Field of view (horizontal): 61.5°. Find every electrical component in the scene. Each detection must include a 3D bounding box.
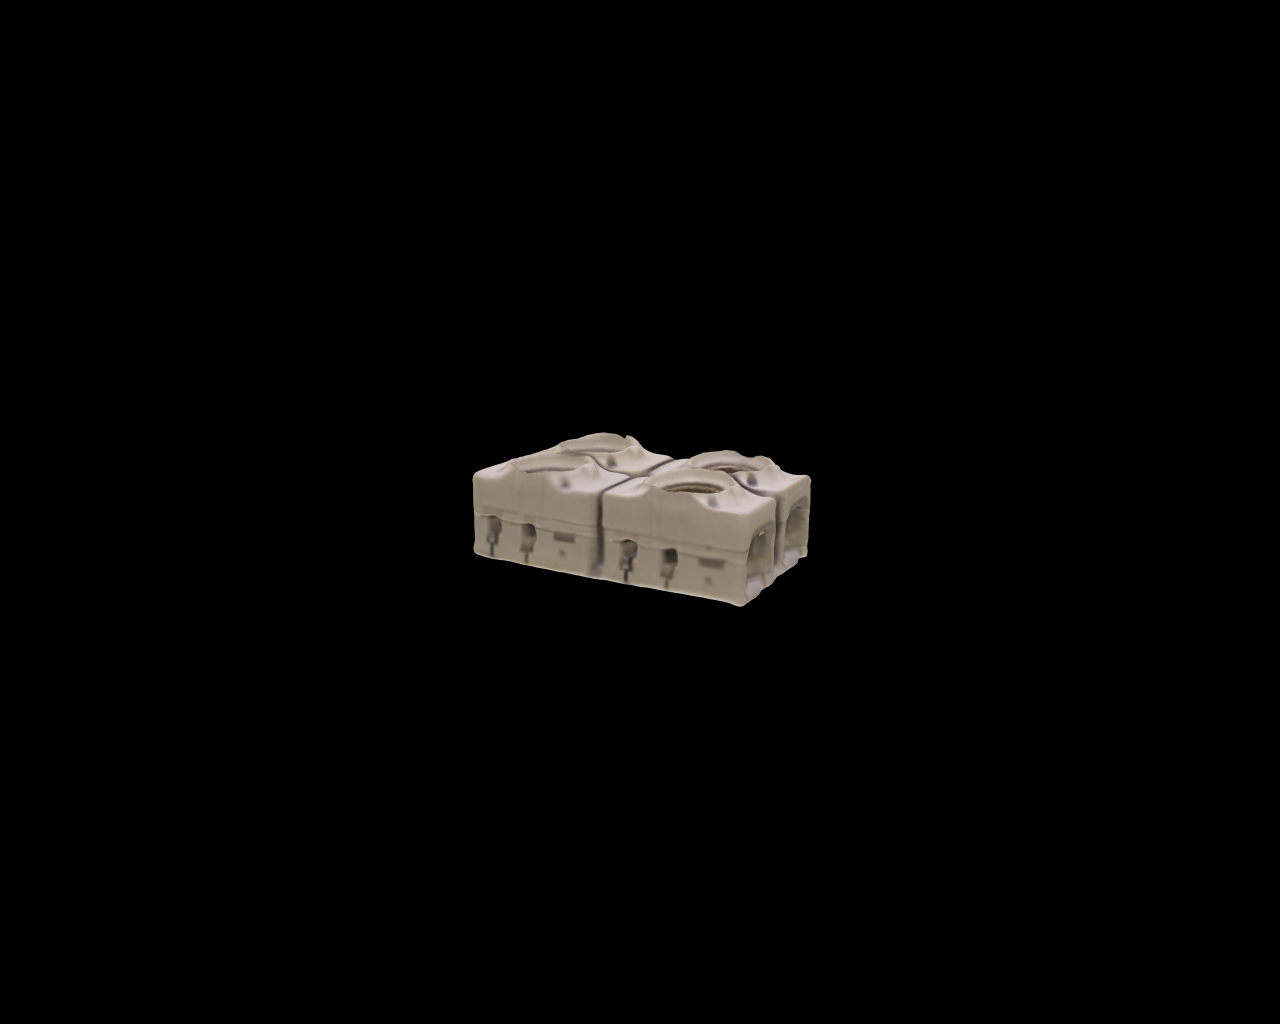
[{"bbox_3d":[0.001,-0.003,0.650,0.186,0.060,0.105,9,19,29],"label":"electrical component"}]
